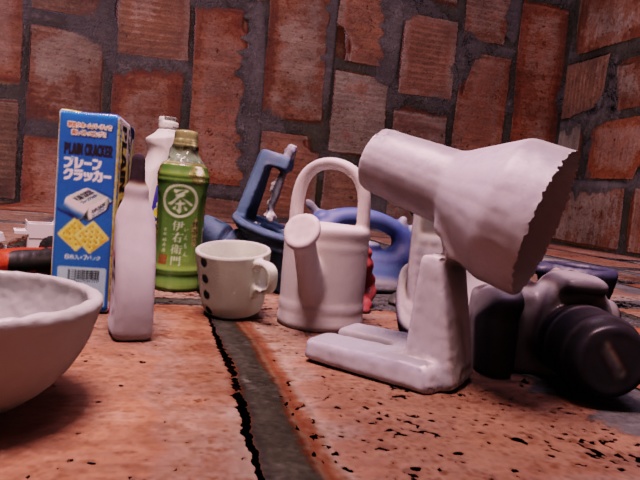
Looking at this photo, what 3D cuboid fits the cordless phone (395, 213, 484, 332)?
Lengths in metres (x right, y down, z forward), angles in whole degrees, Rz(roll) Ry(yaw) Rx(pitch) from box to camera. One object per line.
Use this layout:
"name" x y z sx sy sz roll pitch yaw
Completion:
"cordless phone" 0.161 0.023 0.628 0.147 0.185 0.094 6 5 4

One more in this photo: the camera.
"camera" 0.216 0.080 0.516 0.143 0.101 0.137 5 5 0

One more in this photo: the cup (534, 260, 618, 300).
"cup" 0.293 0.076 0.693 0.118 0.095 0.091 5 5 -7

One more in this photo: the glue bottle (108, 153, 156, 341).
"glue bottle" -0.179 0.004 0.548 0.037 0.173 0.078 3 5 -28

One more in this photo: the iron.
"iron" 0.083 0.011 0.966 0.258 0.141 0.118 4 5 -9

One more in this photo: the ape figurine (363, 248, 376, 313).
"ape figurine" 0.050 0.047 0.785 0.078 0.092 0.075 1 6 -44

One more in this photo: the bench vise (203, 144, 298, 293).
"bench vise" -0.108 -0.036 0.847 0.207 0.220 0.121 5 5 -2

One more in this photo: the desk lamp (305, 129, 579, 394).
"desk lamp" 0.100 0.014 0.489 0.202 0.213 0.118 8 5 31

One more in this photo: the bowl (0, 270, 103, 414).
"bowl" -0.221 0.066 0.347 0.167 0.075 0.167 5 5 0

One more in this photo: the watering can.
"watering can" 0.008 0.003 0.654 0.101 0.194 0.173 5 5 -4

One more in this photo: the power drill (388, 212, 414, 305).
"power drill" 0.158 -0.005 0.829 0.228 0.208 0.076 9 6 42
